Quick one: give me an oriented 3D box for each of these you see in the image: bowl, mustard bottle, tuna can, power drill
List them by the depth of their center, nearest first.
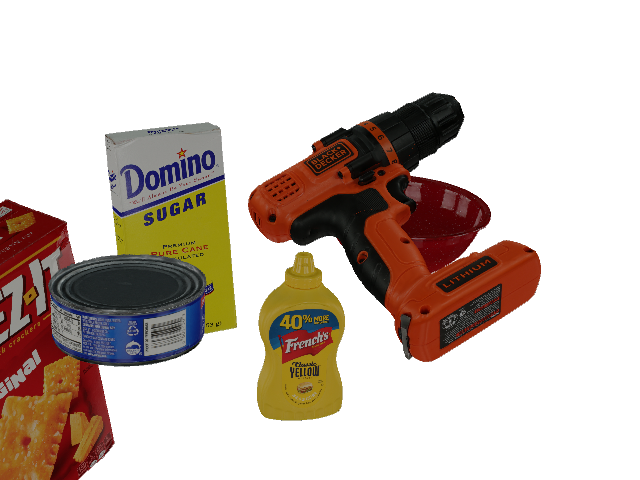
[{"bbox_3d":[-0.106,0.038,0.591,0.086,0.034,0.086,2,19,-1],"label":"tuna can"},{"bbox_3d":[0.067,-0.017,0.755,0.184,0.057,0.188,-32,52,-15],"label":"power drill"},{"bbox_3d":[0.076,-0.011,1.004,0.162,0.055,0.162,4,24,-2],"label":"bowl"},{"bbox_3d":[-0.021,0.105,1.192,0.096,0.192,0.058,-2,20,-11],"label":"mustard bottle"}]

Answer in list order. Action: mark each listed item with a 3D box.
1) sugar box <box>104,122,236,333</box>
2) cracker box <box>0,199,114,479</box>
[{"bbox_3d":[-0.125,-0.006,0.902,0.093,0.176,0.048,-10,18,-20],"label":"sugar box"},{"bbox_3d":[-0.234,0.105,0.747,0.072,0.214,0.164,17,38,28],"label":"cracker box"}]
